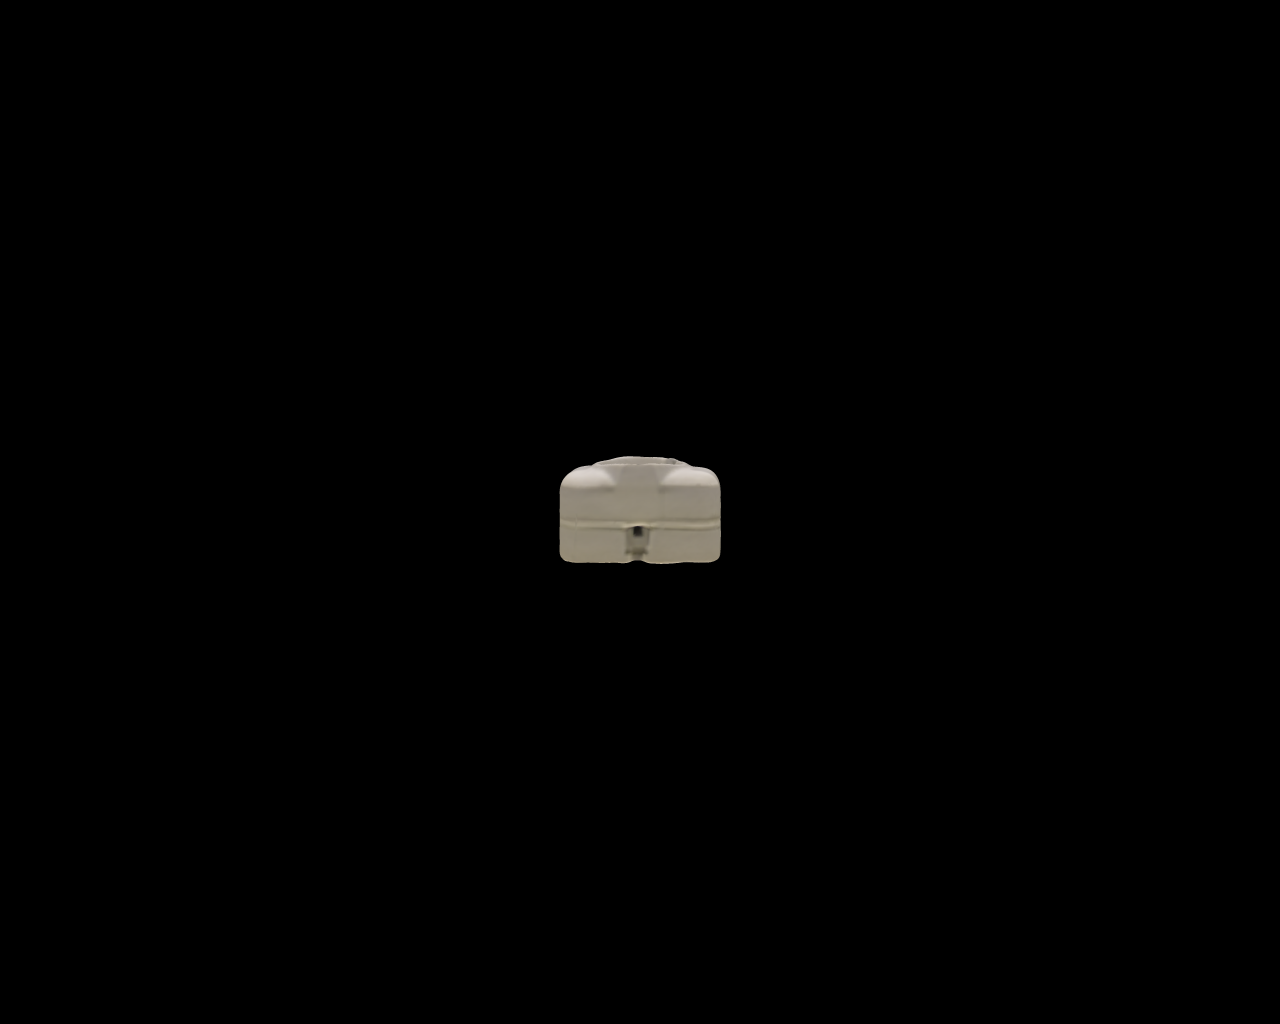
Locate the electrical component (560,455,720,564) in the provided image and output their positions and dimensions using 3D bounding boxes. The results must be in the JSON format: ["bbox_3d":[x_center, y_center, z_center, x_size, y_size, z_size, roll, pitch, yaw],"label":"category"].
[{"bbox_3d":[0.001,-0.003,0.650,0.095,0.059,0.054,1,8,5],"label":"electrical component"}]
